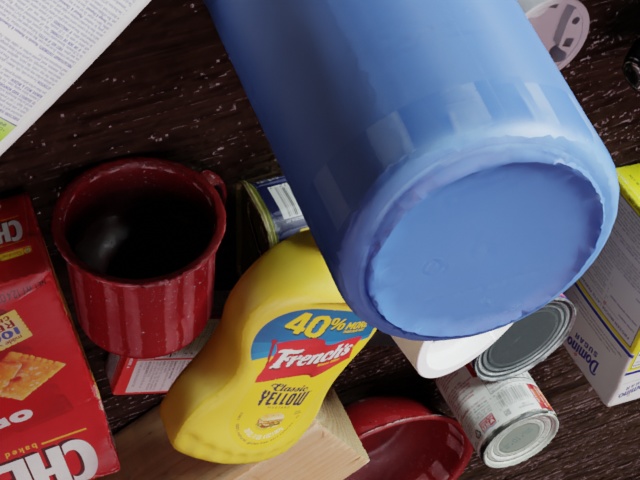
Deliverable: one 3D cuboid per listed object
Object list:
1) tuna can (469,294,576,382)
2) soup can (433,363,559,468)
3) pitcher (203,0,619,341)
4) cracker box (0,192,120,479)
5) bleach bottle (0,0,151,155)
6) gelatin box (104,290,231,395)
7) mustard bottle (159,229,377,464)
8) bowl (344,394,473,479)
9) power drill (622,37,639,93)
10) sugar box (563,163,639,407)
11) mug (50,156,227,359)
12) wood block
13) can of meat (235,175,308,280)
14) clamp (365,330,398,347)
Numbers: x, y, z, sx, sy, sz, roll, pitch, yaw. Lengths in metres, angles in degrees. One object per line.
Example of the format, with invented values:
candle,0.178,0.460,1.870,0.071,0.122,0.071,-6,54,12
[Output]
tuna can,0.141,0.062,0.776,0.086,0.034,0.086,-20,142,-17
soup can,0.132,0.117,0.833,0.068,0.102,0.068,-16,139,-15
pitcher,0.029,-0.071,0.464,0.149,0.243,0.145,22,123,-36
cracker box,-0.218,0.087,0.625,0.164,0.072,0.214,-17,140,-12
bleach bottle,-0.161,-0.082,0.459,0.251,0.068,0.102,-45,140,8
gelatin box,-0.091,0.067,0.709,0.089,0.030,0.073,2,130,-31
mustard bottle,-0.014,0.051,0.621,0.096,0.058,0.192,8,128,-36
bowl,0.044,0.178,0.883,0.162,0.055,0.162,-16,139,-15
power drill,0.289,-0.075,0.690,0.184,0.057,0.187,-24,110,-14
sugar box,0.237,0.037,0.815,0.048,0.093,0.176,-13,139,-18
mug,-0.094,0.006,0.609,0.117,0.093,0.081,-49,159,-35
wood block,-0.082,0.169,0.776,0.206,0.090,0.090,-34,141,7
can of meat,-0.004,0.001,0.668,0.083,0.057,0.102,-16,139,-18
clamp,0.112,0.036,0.786,0.210,0.036,0.164,-23,139,-10
